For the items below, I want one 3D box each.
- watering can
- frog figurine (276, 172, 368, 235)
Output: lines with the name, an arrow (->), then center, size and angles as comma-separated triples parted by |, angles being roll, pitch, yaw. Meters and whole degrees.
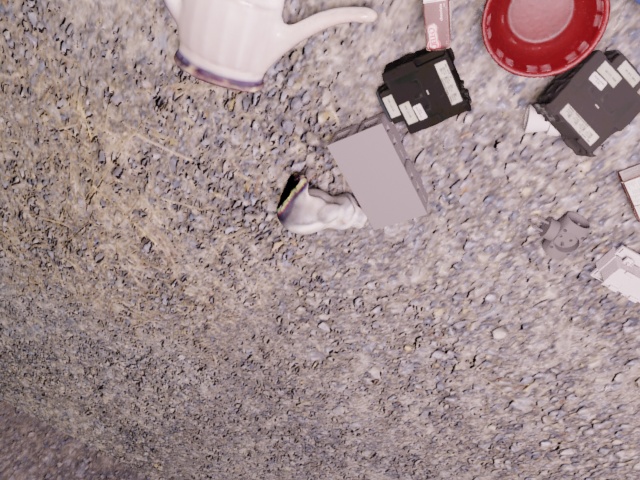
watering can -> -0.102, -0.331, 0.808 | 0.348, 0.106, 0.219 | 24, 129, 2
frog figurine -> 0.003, -0.049, 0.971 | 0.158, 0.124, 0.136 | 32, 161, -17
